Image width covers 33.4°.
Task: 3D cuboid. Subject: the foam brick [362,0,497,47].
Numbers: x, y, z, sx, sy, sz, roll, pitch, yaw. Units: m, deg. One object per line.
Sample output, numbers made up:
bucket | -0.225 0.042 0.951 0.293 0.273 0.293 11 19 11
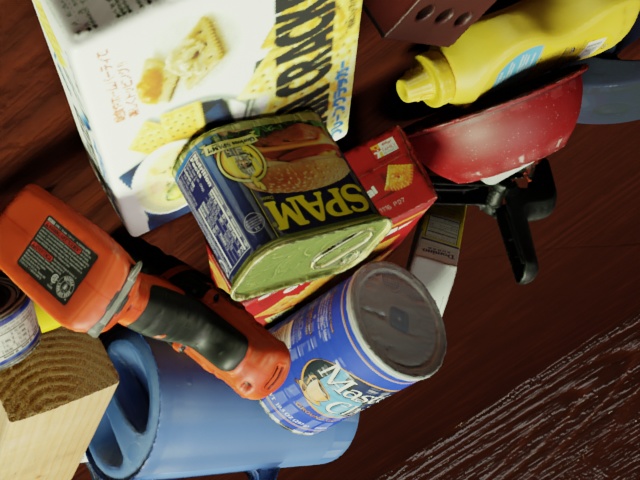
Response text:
foam brick | 0.065 -0.157 0.662 0.078 0.051 0.053 -7 150 -50

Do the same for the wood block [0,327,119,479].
wood block | -0.240 0.137 0.868 0.090 0.091 0.206 -19 157 -33

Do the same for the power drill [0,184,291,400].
power drill | -0.123 0.027 0.695 0.057 0.185 0.187 -59 146 0

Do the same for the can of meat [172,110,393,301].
can of meat | -0.023 -0.022 0.606 0.101 0.084 0.058 -14 155 -39

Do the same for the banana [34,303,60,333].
banana | -0.247 0.074 0.734 0.197 0.037 0.070 -30 166 -15

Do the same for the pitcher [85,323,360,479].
pitcher | -0.082 0.160 0.959 0.242 0.145 0.149 9 109 -40

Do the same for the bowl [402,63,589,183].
bowl | 0.142 -0.086 0.843 0.162 0.055 0.162 -21 -173 2

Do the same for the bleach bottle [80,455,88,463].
bleach bottle | -0.176 0.168 1.087 0.250 0.068 0.103 -17 154 -30

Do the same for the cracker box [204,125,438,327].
cracker box | -0.006 0.001 0.861 0.164 0.072 0.214 -28 173 -9

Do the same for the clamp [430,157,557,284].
clamp | 0.158 -0.045 1.017 0.209 0.165 0.036 -43 157 -52

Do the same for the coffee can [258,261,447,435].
coffee can | 0.021 0.093 0.895 0.102 0.103 0.141 -10 161 -46

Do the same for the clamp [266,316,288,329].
clamp | -0.065 0.089 1.044 0.120 0.039 0.171 16 107 -40

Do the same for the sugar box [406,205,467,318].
sugar box | 0.106 0.026 1.018 0.176 0.048 0.093 -70 175 -66

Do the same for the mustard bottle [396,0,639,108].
mustard bottle | 0.141 -0.144 0.799 0.191 0.058 0.096 -25 172 -19

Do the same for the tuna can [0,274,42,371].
tuna can | -0.219 0.053 0.662 0.086 0.086 0.034 -21 117 -28
